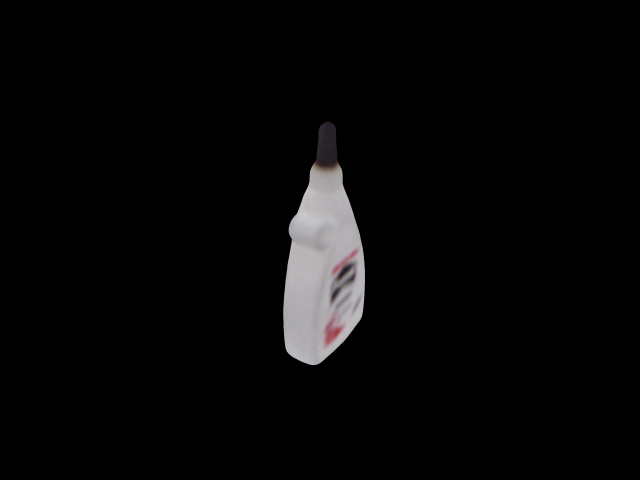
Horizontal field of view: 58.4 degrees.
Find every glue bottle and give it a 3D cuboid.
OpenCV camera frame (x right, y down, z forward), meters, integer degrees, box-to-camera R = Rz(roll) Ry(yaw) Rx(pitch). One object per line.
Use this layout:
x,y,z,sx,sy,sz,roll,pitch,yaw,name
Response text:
0.004,0.001,0.400,0.037,0.173,0.078,17,36,25,glue bottle
